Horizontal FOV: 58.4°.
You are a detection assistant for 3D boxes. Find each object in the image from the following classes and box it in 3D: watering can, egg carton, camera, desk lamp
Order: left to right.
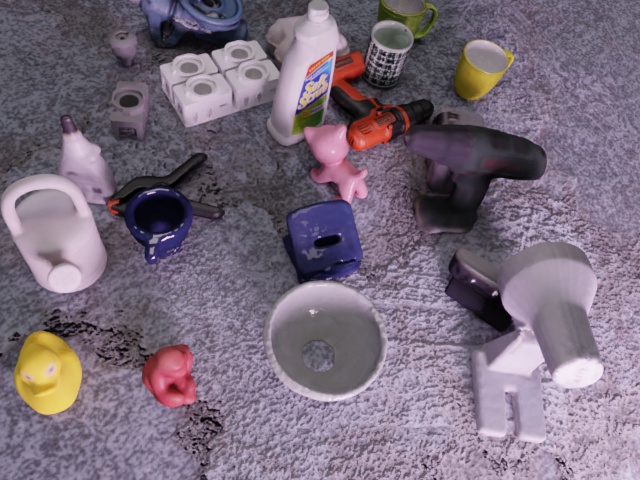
[{"bbox_3d":[-0.340,-0.012,0.741,0.172,0.194,0.101,43,62,17],"label":"watering can"},{"bbox_3d":[-0.024,-0.375,1.094,0.150,0.069,0.107,-16,63,-18],"label":"egg carton"},{"bbox_3d":[0.259,-0.160,0.993,0.137,0.101,0.143,9,58,-4],"label":"camera"},{"bbox_3d":[0.285,0.135,0.749,0.118,0.213,0.203,8,58,-5],"label":"desk lamp"}]

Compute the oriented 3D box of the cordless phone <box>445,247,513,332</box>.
[{"bbox_3d":[0.270,0.039,0.822,0.147,0.185,0.094,31,59,10],"label":"cordless phone"}]

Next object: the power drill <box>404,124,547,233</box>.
[{"bbox_3d":[0.217,-0.095,0.881,0.230,0.208,0.075,-1,59,-10],"label":"power drill"}]

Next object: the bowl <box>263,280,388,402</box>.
[{"bbox_3d":[0.004,0.143,0.777,0.167,0.075,0.167,5,58,-7],"label":"bowl"}]

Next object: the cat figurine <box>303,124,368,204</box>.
[{"bbox_3d":[0.029,-0.132,0.925,0.067,0.118,0.127,-36,70,-26],"label":"cat figurine"}]

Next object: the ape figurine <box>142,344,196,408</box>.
[{"bbox_3d":[-0.187,0.163,0.721,0.076,0.092,0.078,23,58,5],"label":"ape figurine"}]

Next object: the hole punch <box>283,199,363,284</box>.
[{"bbox_3d":[0.008,0.003,0.854,0.109,0.091,0.101,-15,62,-18],"label":"hole punch"}]

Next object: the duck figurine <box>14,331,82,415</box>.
[{"bbox_3d":[-0.341,0.154,0.703,0.078,0.086,0.104,-17,63,-19],"label":"duck figurine"}]

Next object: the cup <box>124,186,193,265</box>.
[{"bbox_3d":[-0.227,-0.005,0.815,0.092,0.095,0.117,4,58,-7],"label":"cup"}]

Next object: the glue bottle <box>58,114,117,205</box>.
[{"bbox_3d":[-0.341,-0.116,0.817,0.078,0.173,0.037,9,58,-4],"label":"glue bottle"}]

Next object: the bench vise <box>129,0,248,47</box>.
[{"bbox_3d":[-0.228,-0.433,1.004,0.208,0.220,0.121,-13,62,-17],"label":"bench vise"}]
